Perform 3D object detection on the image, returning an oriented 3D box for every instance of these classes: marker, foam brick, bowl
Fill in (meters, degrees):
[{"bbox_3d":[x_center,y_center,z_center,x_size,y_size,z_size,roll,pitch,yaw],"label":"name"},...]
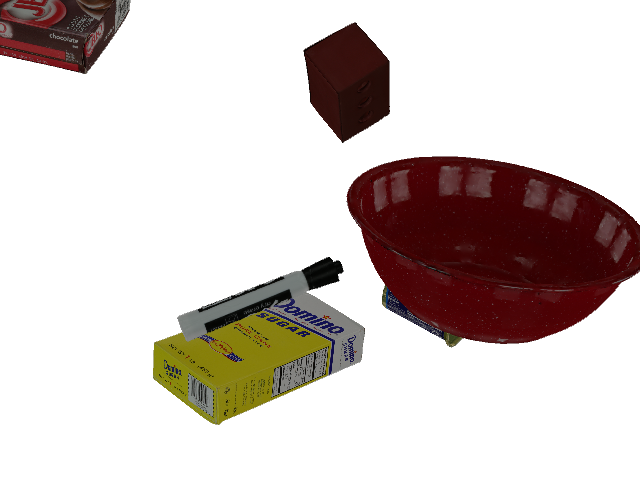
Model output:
[{"bbox_3d":[-0.041,0.040,0.746,0.121,0.020,0.020,-21,4,-10],"label":"marker"},{"bbox_3d":[0.023,-0.132,0.892,0.053,0.051,0.078,-32,-25,-11],"label":"foam brick"},{"bbox_3d":[0.091,0.009,0.579,0.162,0.055,0.162,6,26,-3],"label":"bowl"}]

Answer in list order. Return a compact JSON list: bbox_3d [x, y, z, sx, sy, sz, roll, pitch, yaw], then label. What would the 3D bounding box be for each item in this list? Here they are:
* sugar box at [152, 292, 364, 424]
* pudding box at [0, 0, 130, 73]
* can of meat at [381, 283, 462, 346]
[{"bbox_3d":[-0.053,0.101,0.967,0.175,0.048,0.093,-21,37,-39],"label":"sugar box"},{"bbox_3d":[-0.203,-0.176,0.818,0.090,0.039,0.113,13,37,2],"label":"pudding box"},{"bbox_3d":[0.123,0.048,1.068,0.084,0.057,0.101,28,44,29],"label":"can of meat"}]
